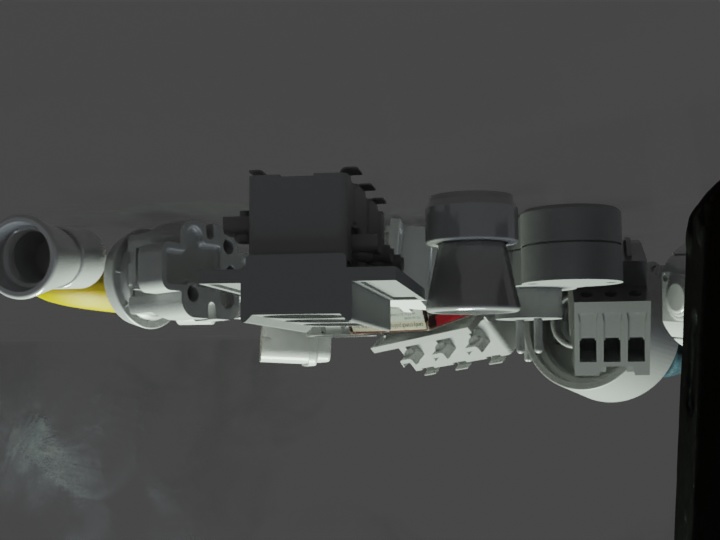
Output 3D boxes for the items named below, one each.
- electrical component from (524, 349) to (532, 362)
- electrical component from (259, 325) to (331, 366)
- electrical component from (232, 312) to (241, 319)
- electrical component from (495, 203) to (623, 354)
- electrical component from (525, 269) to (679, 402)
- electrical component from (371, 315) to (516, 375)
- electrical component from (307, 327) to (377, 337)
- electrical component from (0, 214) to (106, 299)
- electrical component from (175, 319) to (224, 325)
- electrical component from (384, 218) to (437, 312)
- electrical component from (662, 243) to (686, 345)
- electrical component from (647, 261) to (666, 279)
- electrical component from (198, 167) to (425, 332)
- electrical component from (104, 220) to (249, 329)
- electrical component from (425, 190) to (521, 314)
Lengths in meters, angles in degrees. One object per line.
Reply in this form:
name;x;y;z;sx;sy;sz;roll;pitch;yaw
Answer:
electrical component;0.157;0.048;1.007;0.047;0.075;0.083;-2;174;16
electrical component;-0.057;0.044;0.936;0.057;0.078;0.113;3;174;-6
electrical component;-0.081;0.017;0.829;0.043;0.043;0.081;-3;174;25
electrical component;0.093;0.009;0.596;0.052;0.073;0.138;2;174;-22
electrical component;0.172;0.041;0.792;0.108;0.108;0.060;-5;167;38
electrical component;0.075;0.041;0.862;0.121;0.063;0.078;-18;-156;53
electrical component;-0.014;0.023;0.836;0.050;0.055;0.089;-5;173;37
electrical component;-0.168;-0.007;0.587;0.044;0.044;0.065;-2;179;15
electrical component;-0.133;0.029;0.972;0.078;0.040;0.040;-1;175;4
electrical component;0.012;-0.002;0.619;0.064;0.042;0.081;3;170;10
electrical component;0.227;0.016;0.655;0.080;0.080;0.051;1;179;-19
electrical component;0.229;0.014;0.826;0.062;0.048;0.048;-12;169;36
electrical component;-0.016;-0.006;0.480;0.079;0.063;0.121;-1;175;9
electrical component;-0.106;0.003;0.606;0.057;0.058;0.078;-7;172;32
electrical component;0.053;-0.007;0.511;0.045;0.055;0.045;0;175;0
